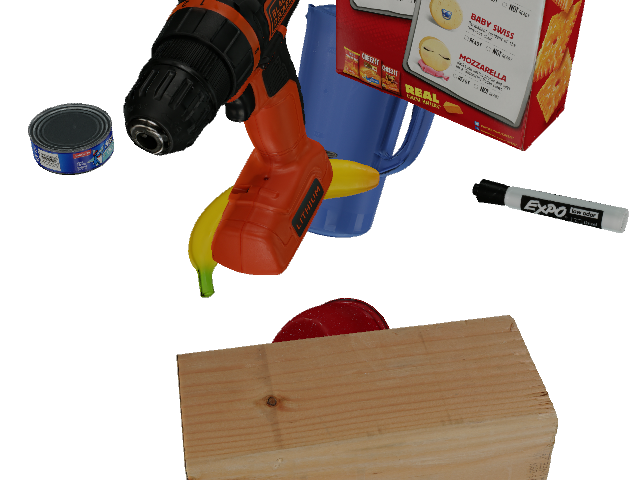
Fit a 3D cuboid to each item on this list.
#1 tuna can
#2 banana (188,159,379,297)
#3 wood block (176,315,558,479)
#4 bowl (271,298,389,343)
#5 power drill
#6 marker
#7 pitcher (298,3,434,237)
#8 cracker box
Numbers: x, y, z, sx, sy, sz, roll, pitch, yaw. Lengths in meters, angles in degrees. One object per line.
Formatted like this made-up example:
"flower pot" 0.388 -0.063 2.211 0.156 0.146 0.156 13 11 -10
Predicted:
"tuna can" -0.260 -0.106 1.116 0.086 0.034 0.086 1 41 -1
"banana" -0.041 -0.026 0.898 0.197 0.069 0.037 -35 -7 -24
"wood block" 0.023 0.115 0.635 0.206 0.090 0.091 -6 39 -7
"bowl" -0.005 0.127 1.044 0.162 0.162 0.055 0 -18 45
"power drill" -0.044 -0.067 0.615 0.057 0.184 0.187 14 -39 18
"marker" 0.175 -0.028 0.822 0.121 0.020 0.020 15 7 27
"pitcher" 0.036 -0.127 1.161 0.145 0.243 0.149 10 19 -8
"cracker box" 0.094 -0.186 0.715 0.164 0.214 0.072 27 50 26
